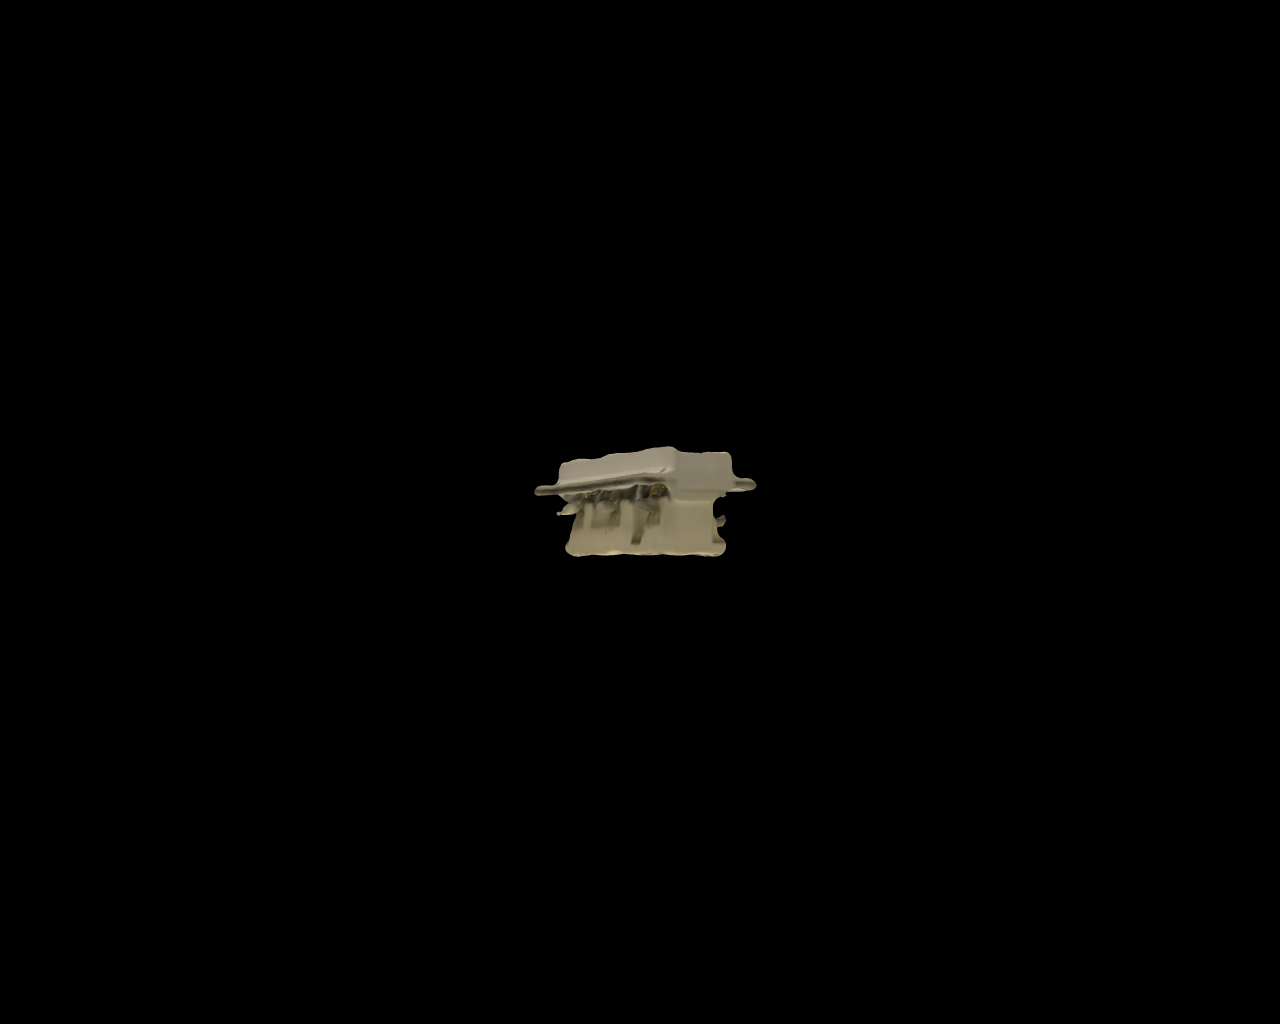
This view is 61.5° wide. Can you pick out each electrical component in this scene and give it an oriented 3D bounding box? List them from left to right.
[{"bbox_3d":[0.001,-0.003,0.650,0.079,0.063,0.121,2,-3,-36],"label":"electrical component"}]
